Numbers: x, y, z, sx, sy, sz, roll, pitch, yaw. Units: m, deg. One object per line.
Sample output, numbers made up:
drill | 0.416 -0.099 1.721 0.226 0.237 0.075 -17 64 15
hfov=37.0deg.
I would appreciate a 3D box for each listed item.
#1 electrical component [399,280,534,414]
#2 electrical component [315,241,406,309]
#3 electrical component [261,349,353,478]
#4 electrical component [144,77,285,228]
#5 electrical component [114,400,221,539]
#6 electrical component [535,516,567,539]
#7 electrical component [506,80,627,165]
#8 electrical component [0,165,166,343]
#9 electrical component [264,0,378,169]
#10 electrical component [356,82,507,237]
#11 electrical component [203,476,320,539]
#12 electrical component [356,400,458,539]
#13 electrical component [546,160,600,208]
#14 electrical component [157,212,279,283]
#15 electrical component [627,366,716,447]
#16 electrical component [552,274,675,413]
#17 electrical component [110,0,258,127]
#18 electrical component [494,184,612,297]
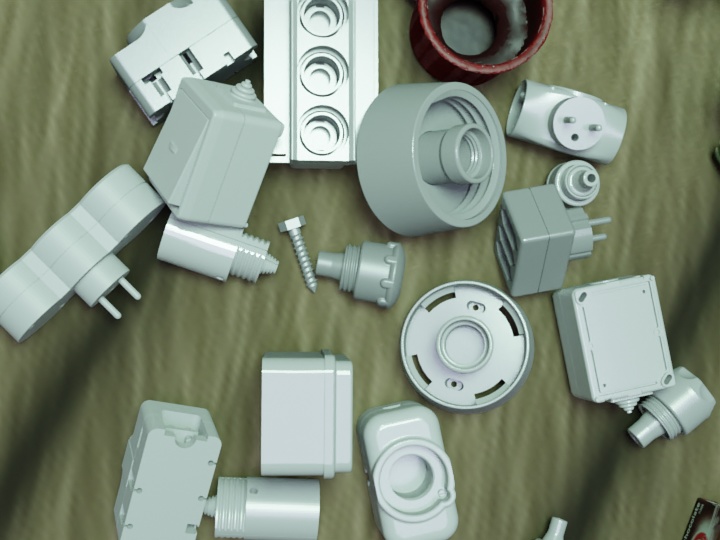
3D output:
electrical component | 0.077 0.055 0.775 0.099 0.064 0.099 -1 84 6
electrical component | 0.000 0.000 0.766 0.062 0.048 0.048 10 87 1
electrical component | -0.036 0.094 0.724 0.057 0.113 0.078 0 88 -3
electrical component | -0.099 -0.085 0.722 0.061 0.061 0.096 6 118 -36
electrical component | -0.133 0.140 0.732 0.050 0.056 0.089 12 102 -20
electrical component | 0.136 0.210 0.780 0.035 0.035 0.061 19 84 -6
electrical component | 0.152 -0.106 0.769 0.077 0.079 0.044 16 98 -6
electrical component | -0.184 0.000 0.740 0.138 0.052 0.073 -45 93 -6
electrical component | -0.028 -0.134 0.757 0.079 0.063 0.121 0 88 -7
electrical component | 0.057 -0.078 0.740 0.108 0.060 0.108 1 89 -44
electrical component | -0.070 0.167 0.752 0.081 0.043 0.043 4 88 -6
electrical component | 0.033 0.143 0.757 0.054 0.059 0.095 -11 90 -7
electrical component | 0.157 -0.063 0.777 0.035 0.061 0.035 0 88 -7
electrical component | -0.097 -0.015 0.755 0.081 0.043 0.043 19 86 -6
electrical component | 0.225 0.104 0.789 0.062 0.043 0.043 -39 93 -5
electrical component | 0.182 0.055 0.776 0.062 0.061 0.096 -11 90 -7
electrical component | -0.125 -0.151 0.753 0.089 0.050 0.055 -35 92 -6
electrical component | 0.141 -0.024 0.765 0.077 0.065 0.047 -10 53 -7
